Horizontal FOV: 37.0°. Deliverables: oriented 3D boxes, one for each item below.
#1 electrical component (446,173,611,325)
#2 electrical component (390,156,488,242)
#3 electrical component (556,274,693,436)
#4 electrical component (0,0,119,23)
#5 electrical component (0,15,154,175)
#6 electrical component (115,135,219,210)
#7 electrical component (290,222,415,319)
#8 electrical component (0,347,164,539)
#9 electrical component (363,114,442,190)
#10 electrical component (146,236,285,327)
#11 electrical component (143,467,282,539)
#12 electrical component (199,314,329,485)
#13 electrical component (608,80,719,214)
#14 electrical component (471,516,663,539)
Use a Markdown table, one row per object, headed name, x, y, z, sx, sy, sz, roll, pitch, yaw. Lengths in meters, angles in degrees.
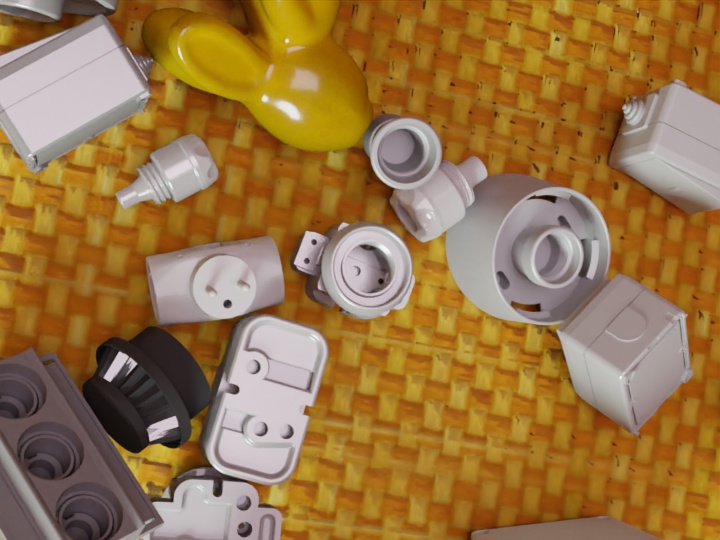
| name | x | y | z | sx | sy | sz | roll | pitch | yaw |
| --- | --- | --- | --- | --- | --- | --- | --- | --- | --- |
| electrical component | 0.113 | -0.013 | 0.712 | 0.099 | 0.064 | 0.099 | -4 | 99 | -23 |
| electrical component | 0.054 | -0.050 | 0.696 | 0.062 | 0.043 | 0.043 | -36 | 96 | -15 |
| electrical component | 0.173 | 0.057 | 0.705 | 0.062 | 0.061 | 0.096 | -43 | 143 | -13 |
| electrical component | -0.185 | -0.175 | 0.610 | 0.108 | 0.108 | 0.060 | 11 | 91 | -14 |
| electrical component | -0.168 | -0.108 | 0.632 | 0.096 | 0.062 | 0.061 | -33 | 96 | -14 |
| electrical component | -0.119 | -0.056 | 0.656 | 0.061 | 0.035 | 0.035 | -30 | 95 | -11 |
| electrical component | 0.000 | 0.000 | 0.672 | 0.078 | 0.057 | 0.058 | 22 | 82 | -13 |
| electrical component | -0.177 | 0.113 | 0.594 | 0.079 | 0.063 | 0.121 | -22 | 66 | -41 |
| electrical component | 0.023 | -0.078 | 0.678 | 0.044 | 0.065 | 0.044 | -2 | 105 | -8 |
| electrical component | -0.083 | 0.008 | 0.639 | 0.077 | 0.079 | 0.043 | -10 | 98 | -15 |
| electrical component | -0.091 | 0.149 | 0.641 | 0.078 | 0.057 | 0.058 | 7 | 85 | -14 |
| electrical component | -0.060 | 0.077 | 0.651 | 0.054 | 0.059 | 0.095 | 18 | 83 | -13 |
| electrical component | 0.216 | -0.082 | 0.731 | 0.096 | 0.062 | 0.061 | 24 | 82 | -12 |
| electrical component | 0.135 | 0.197 | 0.671 | 0.109 | 0.109 | 0.056 | -3 | 90 | -15 |
